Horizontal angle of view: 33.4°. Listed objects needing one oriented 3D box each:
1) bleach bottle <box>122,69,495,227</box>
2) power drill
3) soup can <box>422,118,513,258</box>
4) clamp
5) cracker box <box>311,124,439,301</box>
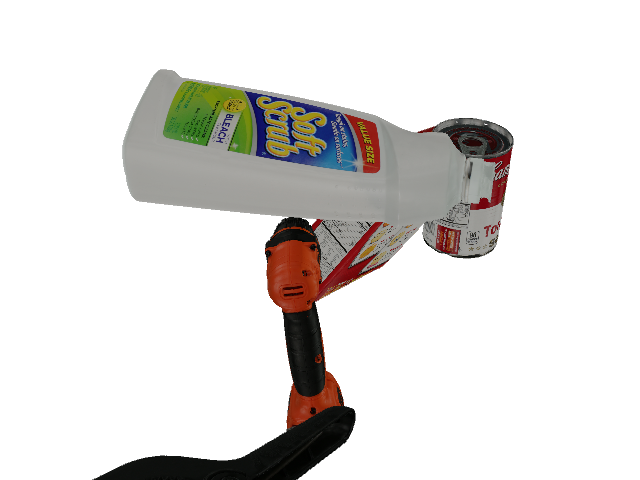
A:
[{"bbox_3d":[-0.004,-0.060,0.748,0.251,0.102,0.068,7,-44,9],"label":"bleach bottle"},{"bbox_3d":[-0.017,0.080,1.031,0.057,0.187,0.184,-8,17,4],"label":"power drill"},{"bbox_3d":[0.124,-0.044,0.912,0.068,0.102,0.068,2,33,-1],"label":"soup can"},{"bbox_3d":[-0.046,0.139,0.572,0.209,0.036,0.165,0,19,-13],"label":"clamp"},{"bbox_3d":[0.070,-0.035,1.253,0.163,0.072,0.214,-24,-21,-50],"label":"cracker box"}]
